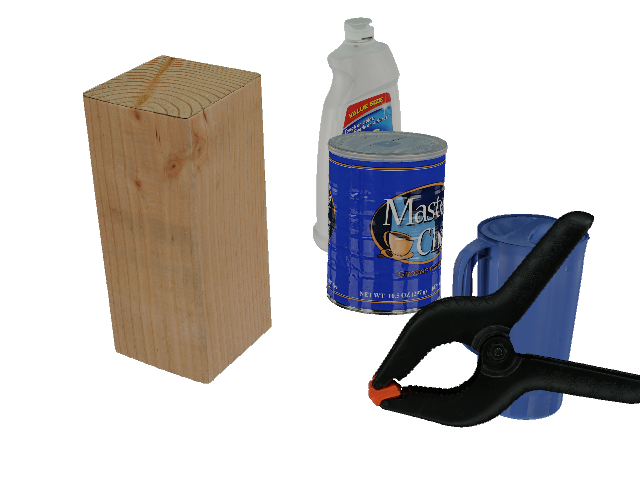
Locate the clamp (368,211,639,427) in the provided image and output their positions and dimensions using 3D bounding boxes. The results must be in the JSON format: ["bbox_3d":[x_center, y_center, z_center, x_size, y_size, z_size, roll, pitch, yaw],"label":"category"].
[{"bbox_3d":[0.115,0.072,0.646,0.171,0.120,0.039,-30,-7,7],"label":"clamp"}]

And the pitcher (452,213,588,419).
[{"bbox_3d":[0.246,0.096,1.327,0.149,0.243,0.144,7,19,17],"label":"pitcher"}]

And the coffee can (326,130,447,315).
[{"bbox_3d":[0.057,-0.018,0.934,0.103,0.140,0.103,0,16,0],"label":"coffee can"}]

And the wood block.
[{"bbox_3d":[-0.098,-0.015,0.764,0.090,0.206,0.090,15,33,27],"label":"wood block"}]

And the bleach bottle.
[{"bbox_3d":[0.037,-0.115,1.166,0.102,0.251,0.068,-8,25,-10],"label":"bleach bottle"}]
